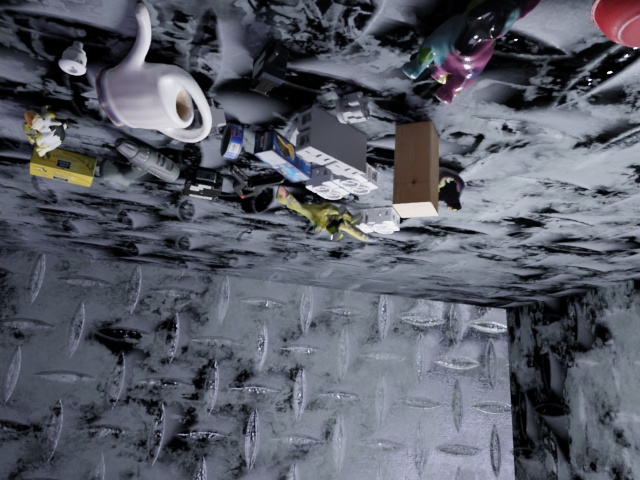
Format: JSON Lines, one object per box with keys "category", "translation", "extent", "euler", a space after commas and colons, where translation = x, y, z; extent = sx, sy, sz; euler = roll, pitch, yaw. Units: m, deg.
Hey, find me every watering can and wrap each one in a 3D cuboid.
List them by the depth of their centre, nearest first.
{"category": "watering can", "translation": [-0.355, -0.321, 1.045], "extent": [0.224, 0.106, 0.340], "euler": [2, 148, 16]}

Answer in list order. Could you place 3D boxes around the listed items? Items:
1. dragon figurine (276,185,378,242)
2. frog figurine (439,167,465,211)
{"category": "dragon figurine", "translation": [0.005, -0.086, 1.703], "extent": [0.245, 0.122, 0.406], "euler": [30, -177, 40]}
{"category": "frog figurine", "translation": [0.330, -0.156, 1.471], "extent": [0.137, 0.121, 0.162], "euler": [0, -160, -14]}
